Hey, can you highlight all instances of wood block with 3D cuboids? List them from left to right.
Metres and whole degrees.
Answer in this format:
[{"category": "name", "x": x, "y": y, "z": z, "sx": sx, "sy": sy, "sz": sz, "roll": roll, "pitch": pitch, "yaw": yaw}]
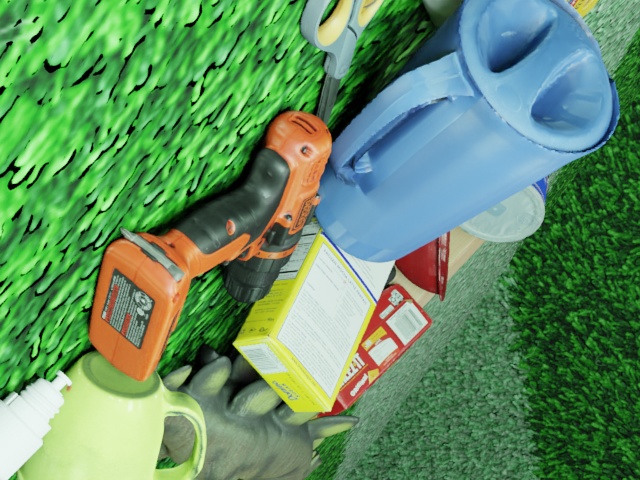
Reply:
[{"category": "wood block", "x": 0.133, "y": 0.005, "z": 1.314, "sx": 0.205, "sy": 0.091, "sz": 0.090, "roll": -44, "pitch": 166, "yaw": -28}]

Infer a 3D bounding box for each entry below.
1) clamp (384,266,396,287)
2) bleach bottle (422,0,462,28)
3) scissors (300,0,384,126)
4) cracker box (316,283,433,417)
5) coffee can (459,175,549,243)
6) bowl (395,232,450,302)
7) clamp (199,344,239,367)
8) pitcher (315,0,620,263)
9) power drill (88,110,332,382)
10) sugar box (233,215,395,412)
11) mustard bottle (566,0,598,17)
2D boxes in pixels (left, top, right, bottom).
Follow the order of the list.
[{"category": "clamp", "x": 0.002, "y": 0.088, "z": 1.119, "sx": 0.165, "sy": 0.036, "sz": 0.209, "roll": -40, "pitch": 178, "yaw": 15}, {"category": "bleach bottle", "x": 0.113, "y": -0.189, "z": 0.790, "sx": 0.103, "sy": 0.068, "sz": 0.250, "roll": -49, "pitch": 164, "yaw": 13}, {"category": "scissors", "x": 0.003, "y": -0.118, "z": 0.714, "sx": 0.096, "sy": 0.016, "sz": 0.202, "roll": -35, "pitch": 160, "yaw": -43}, {"category": "cracker box", "x": 0.014, "y": 0.149, "z": 1.252, "sx": 0.164, "sy": 0.072, "sz": 0.214, "roll": -40, "pitch": 180, "yaw": -33}, {"category": "coffee can", "x": 0.202, "y": -0.082, "z": 1.175, "sx": 0.103, "sy": 0.103, "sz": 0.140, "roll": 113, "pitch": -4, "yaw": -50}, {"category": "bowl", "x": 0.114, "y": -0.013, "z": 1.185, "sx": 0.162, "sy": 0.055, "sz": 0.162, "roll": 3, "pitch": 90, "yaw": -79}, {"category": "clamp", "x": -0.093, "y": 0.133, "z": 1.033, "sx": 0.120, "sy": 0.039, "sz": 0.172, "roll": -24, "pitch": 144, "yaw": -49}, {"category": "pitcher", "x": 0.083, "y": -0.072, "z": 0.783, "sx": 0.243, "sy": 0.149, "sz": 0.145, "roll": -39, "pitch": -156, "yaw": 53}, {"category": "power drill", "x": -0.074, "y": 0.014, "z": 0.733, "sx": 0.187, "sy": 0.057, "sz": 0.185, "roll": -42, "pitch": 161, "yaw": -43}, {"category": "sugar box", "x": 0.002, "y": 0.044, "z": 0.880, "sx": 0.048, "sy": 0.093, "sz": 0.176, "roll": -10, "pitch": -140, "yaw": 37}, {"category": "mustard bottle", "x": 0.220, "y": -0.239, "z": 1.008, "sx": 0.096, "sy": 0.058, "sz": 0.191, "roll": -55, "pitch": 166, "yaw": 30}]
